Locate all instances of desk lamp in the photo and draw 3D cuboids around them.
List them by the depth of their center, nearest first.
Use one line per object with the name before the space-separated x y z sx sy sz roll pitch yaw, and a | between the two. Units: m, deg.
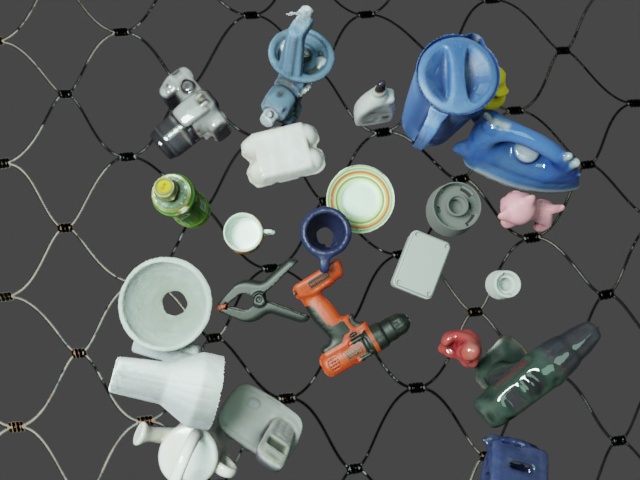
desk lamp | -0.251 0.232 0.959 0.203 0.213 0.118 12 83 1

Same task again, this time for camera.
camera | -0.258 -0.229 1.068 0.137 0.101 0.143 -40 86 -5

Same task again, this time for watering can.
watering can | -0.224 0.356 0.955 0.173 0.194 0.101 3 83 -1

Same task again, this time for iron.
iron | 0.387 -0.164 1.053 0.258 0.141 0.119 24 84 2

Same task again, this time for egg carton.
egg carton | -0.069 -0.161 1.080 0.150 0.069 0.107 -15 84 -3

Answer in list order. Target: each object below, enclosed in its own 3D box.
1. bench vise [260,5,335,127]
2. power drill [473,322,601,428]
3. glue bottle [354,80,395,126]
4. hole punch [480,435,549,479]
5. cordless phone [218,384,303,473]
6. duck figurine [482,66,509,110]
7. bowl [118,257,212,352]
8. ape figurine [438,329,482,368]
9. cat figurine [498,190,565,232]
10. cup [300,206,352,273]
bench vise | -0.039 -0.304 1.021 0.121 0.219 0.207 9 83 0
power drill | 0.347 0.218 0.975 0.230 0.208 0.075 -42 85 -5
glue bottle | 0.104 -0.253 1.042 0.078 0.173 0.037 -7 83 -2
hole punch | 0.345 0.405 1.013 0.108 0.091 0.101 13 83 1
cordless phone | -0.105 0.321 0.966 0.147 0.185 0.094 30 84 3
duck figurine | 0.323 -0.308 1.096 0.077 0.086 0.104 -32 85 -4
bowl | -0.273 0.117 1.042 0.167 0.074 0.167 0 83 -1
ape figurine | 0.262 0.197 1.034 0.076 0.092 0.078 -27 85 -4
cat figurine | 0.382 -0.057 1.053 0.128 0.117 0.067 2 83 -1
cup | 0.010 0.004 1.050 0.091 0.095 0.118 1 83 -1
